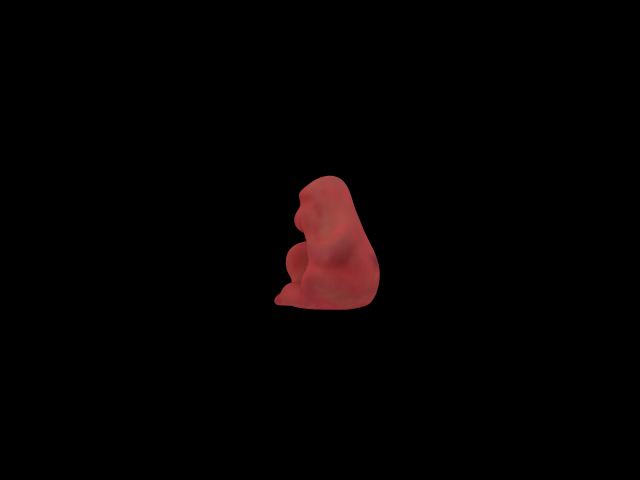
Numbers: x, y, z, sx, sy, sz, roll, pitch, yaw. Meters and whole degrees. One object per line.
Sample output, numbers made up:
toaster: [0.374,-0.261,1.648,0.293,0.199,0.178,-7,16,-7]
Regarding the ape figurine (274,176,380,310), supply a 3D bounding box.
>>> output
ape figurine: [0.004,0.001,0.400,0.076,0.092,0.078,0,0,5]
